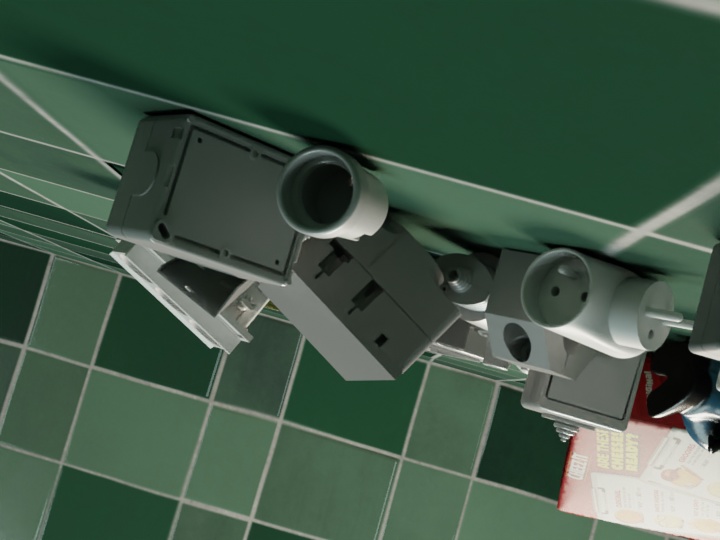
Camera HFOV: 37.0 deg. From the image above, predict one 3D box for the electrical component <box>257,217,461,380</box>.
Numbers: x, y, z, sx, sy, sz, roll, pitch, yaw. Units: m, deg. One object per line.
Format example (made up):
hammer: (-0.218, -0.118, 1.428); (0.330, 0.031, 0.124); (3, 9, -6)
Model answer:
electrical component: (-0.003, 0.014, 0.656); (0.089, 0.062, 0.150); (47, 168, -3)

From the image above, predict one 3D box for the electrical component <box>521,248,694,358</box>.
electrical component: (0.138, 0.021, 0.568); (0.079, 0.043, 0.077); (10, 172, 44)

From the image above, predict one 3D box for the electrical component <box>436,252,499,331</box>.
electrical component: (0.075, 0.012, 0.657); (0.043, 0.043, 0.081); (12, 173, 35)

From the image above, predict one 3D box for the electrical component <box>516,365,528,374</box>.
electrical component: (0.166, 0.069, 0.959); (0.048, 0.048, 0.062); (17, 168, -12)

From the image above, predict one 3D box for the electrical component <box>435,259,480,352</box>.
electrical component: (0.059, 0.024, 0.753); (0.066, 0.055, 0.048); (15, 174, 6)

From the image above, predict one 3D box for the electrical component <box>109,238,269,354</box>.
electrical component: (-0.139, 0.005, 0.898); (0.121, 0.063, 0.079); (47, 161, -23)

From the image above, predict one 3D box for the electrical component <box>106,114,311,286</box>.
electrical component: (-0.068, -0.032, 0.532); (0.096, 0.061, 0.061); (20, 173, -36)

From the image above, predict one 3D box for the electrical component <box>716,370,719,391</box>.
electrical component: (0.224, 0.048, 0.564); (0.066, 0.047, 0.077); (12, 173, 34)

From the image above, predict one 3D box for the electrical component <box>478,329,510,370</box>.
electrical component: (0.098, 0.035, 0.718); (0.048, 0.062, 0.048); (16, 174, 2)

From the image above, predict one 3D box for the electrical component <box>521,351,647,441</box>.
electrical component: (0.148, 0.066, 0.706); (0.062, 0.096, 0.061); (16, 174, -2)

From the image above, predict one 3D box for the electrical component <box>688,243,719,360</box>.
electrical component: (0.172, 0.020, 0.443); (0.066, 0.047, 0.076); (16, 174, 2)

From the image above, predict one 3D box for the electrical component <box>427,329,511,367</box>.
electrical component: (0.055, 0.033, 0.845); (0.109, 0.056, 0.109); (19, 174, -28)

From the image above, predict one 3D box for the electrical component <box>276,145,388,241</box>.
electrical component: (-0.011, -0.033, 0.488); (0.040, 0.040, 0.046); (14, 180, 22)
